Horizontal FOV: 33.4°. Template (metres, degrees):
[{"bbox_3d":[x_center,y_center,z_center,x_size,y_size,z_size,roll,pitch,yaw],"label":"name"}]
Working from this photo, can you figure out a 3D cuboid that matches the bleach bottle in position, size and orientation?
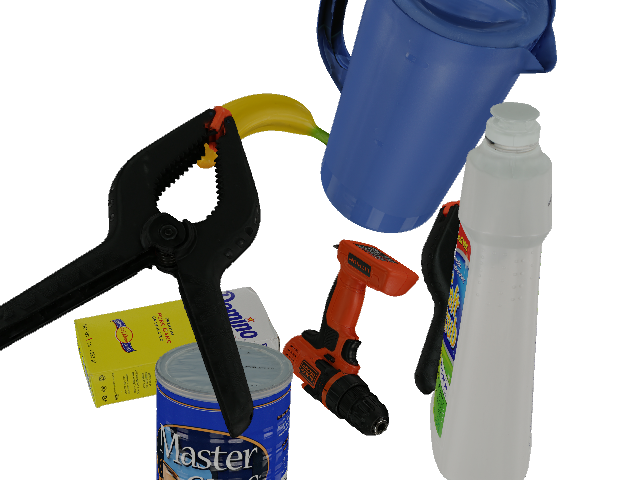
[{"bbox_3d":[0.110,0.031,0.677,0.068,0.251,0.102,2,29,3],"label":"bleach bottle"}]

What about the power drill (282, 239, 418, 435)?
[{"bbox_3d":[0.041,0.107,1.220,0.057,0.188,0.185,13,16,-42],"label":"power drill"}]

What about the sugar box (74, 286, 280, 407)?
[{"bbox_3d":[-0.134,0.096,0.998,0.176,0.048,0.093,-13,34,-15],"label":"sugar box"}]

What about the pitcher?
[{"bbox_3d":[0.069,-0.122,0.838,0.144,0.149,0.243,2,-36,-15],"label":"pitcher"}]

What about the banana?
[{"bbox_3d":[-0.065,-0.113,1.044,0.070,0.037,0.197,42,35,23],"label":"banana"}]

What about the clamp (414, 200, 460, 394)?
[{"bbox_3d":[0.120,0.053,0.943,0.120,0.171,0.039,-15,0,-35],"label":"clamp"}]

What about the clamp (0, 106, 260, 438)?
[{"bbox_3d":[-0.085,0.011,0.647,0.164,0.209,0.036,25,-29,4],"label":"clamp"}]

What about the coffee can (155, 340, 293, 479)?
[{"bbox_3d":[-0.074,0.159,0.812,0.103,0.140,0.103,3,16,-1],"label":"coffee can"}]
